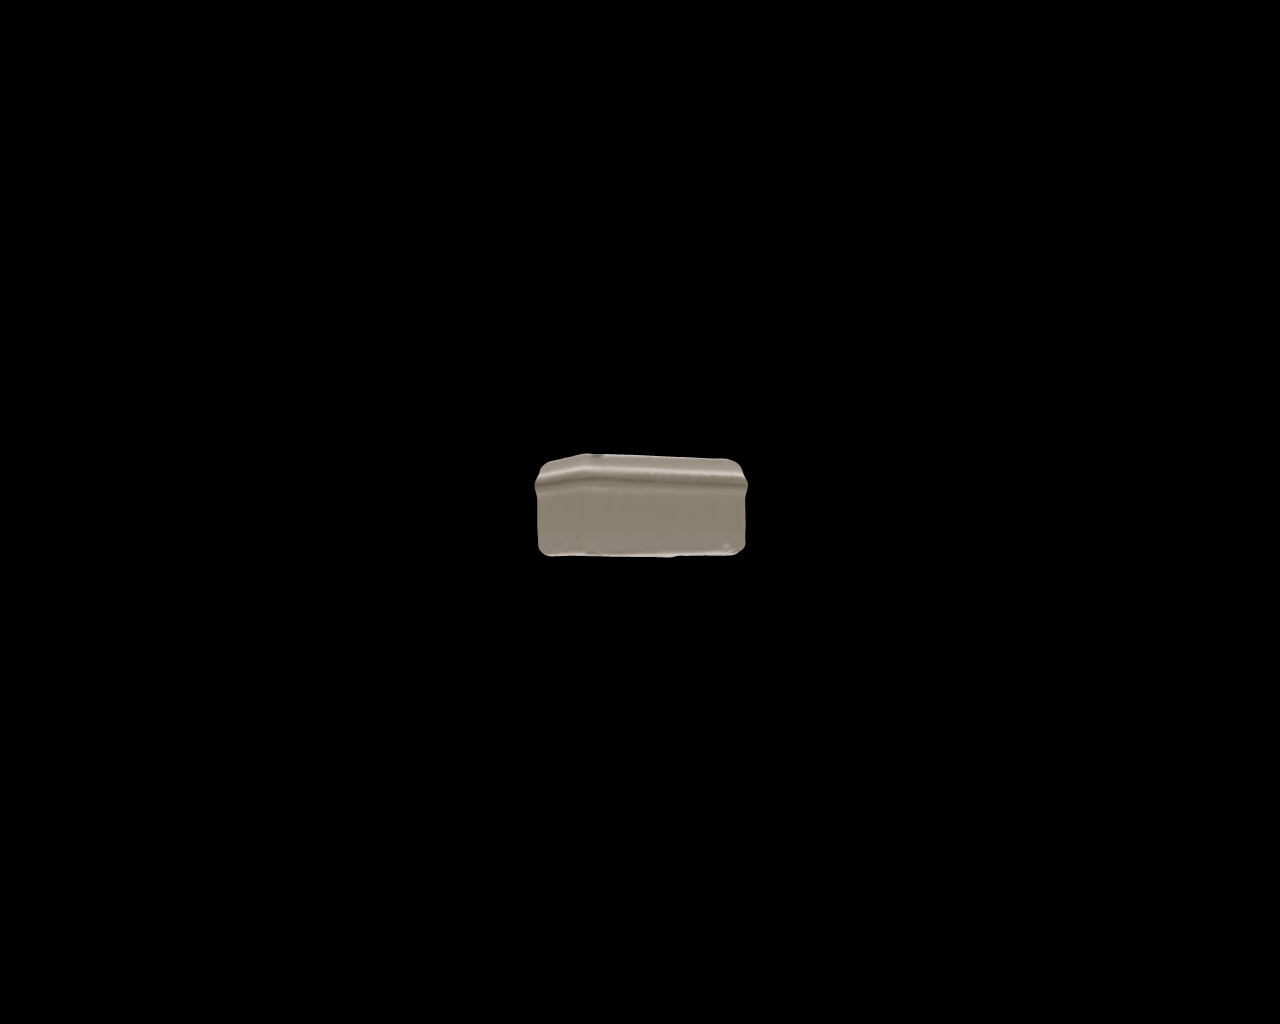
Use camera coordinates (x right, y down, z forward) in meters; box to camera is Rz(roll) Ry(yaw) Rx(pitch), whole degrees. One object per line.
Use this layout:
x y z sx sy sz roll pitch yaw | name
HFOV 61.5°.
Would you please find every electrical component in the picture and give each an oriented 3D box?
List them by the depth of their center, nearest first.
0.001 -0.003 0.650 0.113 0.057 0.078 2 -3 -31 | electrical component
